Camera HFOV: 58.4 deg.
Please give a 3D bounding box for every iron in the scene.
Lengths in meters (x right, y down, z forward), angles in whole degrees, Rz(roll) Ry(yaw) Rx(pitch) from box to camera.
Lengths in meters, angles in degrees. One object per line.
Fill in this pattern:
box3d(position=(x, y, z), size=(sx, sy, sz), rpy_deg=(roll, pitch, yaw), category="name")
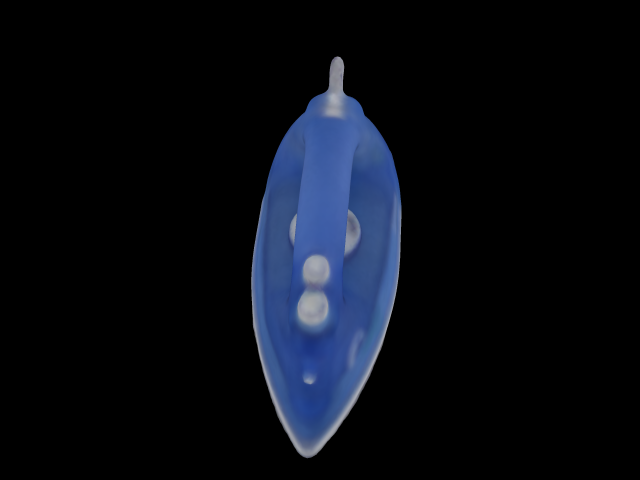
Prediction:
box3d(position=(0.004, 0.001, 0.400), size=(0.118, 0.141, 0.258), rpy_deg=(3, 54, 3), category="iron")
